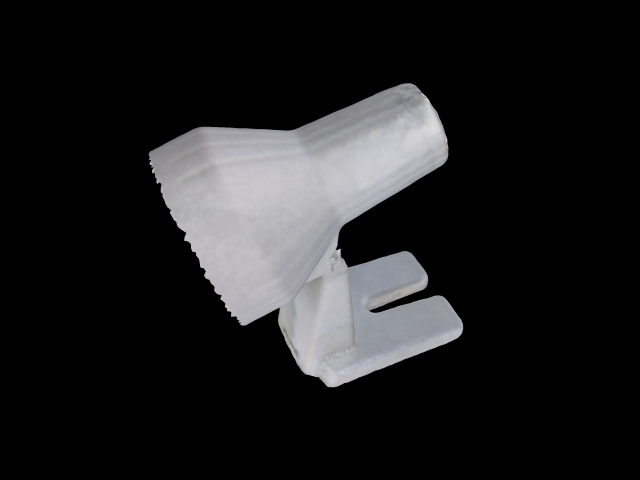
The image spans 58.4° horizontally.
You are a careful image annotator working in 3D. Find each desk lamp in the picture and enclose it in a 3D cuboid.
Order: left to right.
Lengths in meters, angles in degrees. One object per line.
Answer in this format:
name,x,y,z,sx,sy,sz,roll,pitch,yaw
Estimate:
desk lamp,0.004,0.001,0.400,0.203,0.214,0.117,-17,48,-16
